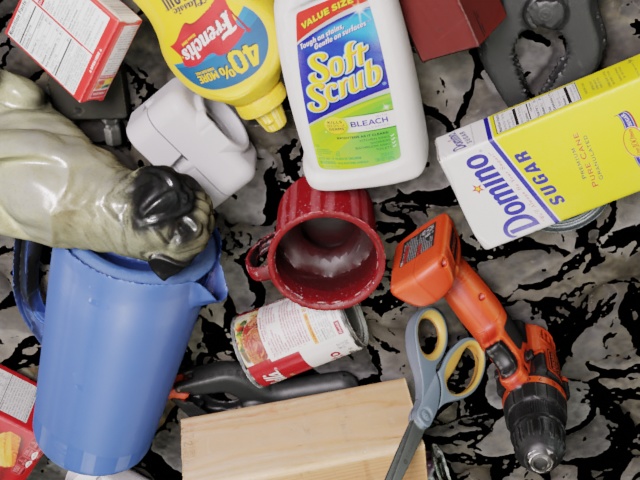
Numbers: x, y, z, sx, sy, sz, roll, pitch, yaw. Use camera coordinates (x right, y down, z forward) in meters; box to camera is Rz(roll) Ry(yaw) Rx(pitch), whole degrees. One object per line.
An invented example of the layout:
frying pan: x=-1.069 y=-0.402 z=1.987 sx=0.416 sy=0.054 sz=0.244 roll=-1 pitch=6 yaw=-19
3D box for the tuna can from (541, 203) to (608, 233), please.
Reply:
tuna can: x=0.193 y=-0.049 z=0.862 sx=0.086 sy=0.033 sz=0.086 roll=0 pitch=122 yaw=0

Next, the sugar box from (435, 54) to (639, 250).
sugar box: x=0.185 y=-0.066 z=0.804 sx=0.176 sy=0.048 sz=0.093 roll=-24 pitch=118 yaw=13

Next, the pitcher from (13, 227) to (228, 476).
pitcher: x=-0.182 y=0.077 z=0.899 sx=0.144 sy=0.149 sz=0.243 roll=1 pitch=128 yaw=-26

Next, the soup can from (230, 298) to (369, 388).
soup can: x=-0.017 y=0.079 z=0.924 sx=0.102 sy=0.068 sz=0.068 roll=-23 pitch=119 yaw=14

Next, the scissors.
scissors: x=0.078 y=0.129 z=0.898 sx=0.016 sy=0.201 sz=0.096 roll=-30 pitch=95 yaw=46

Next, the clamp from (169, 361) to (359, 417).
clamp: x=-0.052 y=0.146 z=0.985 sx=0.171 sy=0.039 sz=0.120 roll=23 pitch=114 yaw=-20

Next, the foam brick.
foam brick: x=0.087 y=-0.175 z=0.753 sx=0.051 sy=0.052 sz=0.078 roll=-7 pitch=119 yaw=41

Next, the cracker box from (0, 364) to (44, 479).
cracker box: x=-0.368 y=0.171 z=0.983 sx=0.213 sy=0.072 sz=0.164 roll=31 pitch=116 yaw=-16

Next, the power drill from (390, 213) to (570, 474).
power drill: x=0.134 y=0.081 z=0.868 sx=0.057 sy=0.184 sz=0.187 roll=-34 pitch=106 yaw=19

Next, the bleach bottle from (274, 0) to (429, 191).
bleach bottle: x=0.009 y=-0.142 z=0.744 sx=0.103 sy=0.068 sz=0.251 roll=-5 pitch=139 yaw=15

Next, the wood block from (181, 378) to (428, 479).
wood block: x=-0.014 y=0.201 z=0.950 sx=0.206 sy=0.090 sz=0.091 roll=-10 pitch=125 yaw=-2

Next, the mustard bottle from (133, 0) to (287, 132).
mustard bottle: x=-0.077 y=-0.160 z=0.782 sx=0.096 sy=0.058 sz=0.191 roll=-19 pitch=120 yaw=22

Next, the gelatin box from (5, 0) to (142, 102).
gelatin box: x=-0.181 y=-0.156 z=0.781 sx=0.089 sy=0.030 sz=0.073 roll=42 pitch=119 yaw=16

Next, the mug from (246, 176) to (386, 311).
mug: x=-0.006 y=0.001 z=0.867 sx=0.117 sy=0.081 sz=0.093 roll=-22 pitch=119 yaw=13

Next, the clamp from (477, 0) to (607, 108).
clamp: x=0.155 y=-0.178 z=0.781 sx=0.164 sy=0.036 sz=0.210 roll=11 pitch=125 yaw=5
